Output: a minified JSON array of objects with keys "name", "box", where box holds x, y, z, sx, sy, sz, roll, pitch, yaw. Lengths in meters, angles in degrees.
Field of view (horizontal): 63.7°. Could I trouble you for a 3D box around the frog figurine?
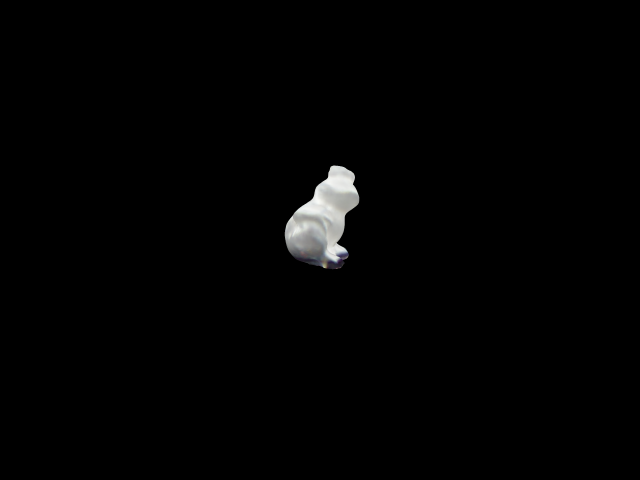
[{"name":"frog figurine","box":[0.003,-0.043,0.850,0.123,0.158,0.138,4,9,29]}]
